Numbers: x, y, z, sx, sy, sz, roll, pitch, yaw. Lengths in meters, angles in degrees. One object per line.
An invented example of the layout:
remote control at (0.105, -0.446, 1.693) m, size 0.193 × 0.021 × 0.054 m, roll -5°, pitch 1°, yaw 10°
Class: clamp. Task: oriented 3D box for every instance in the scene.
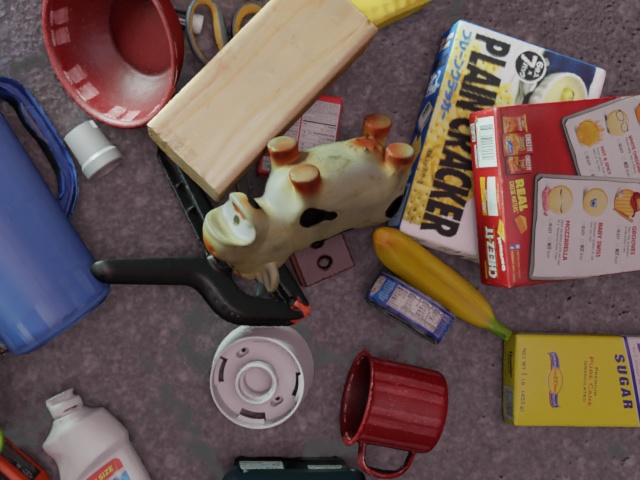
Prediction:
clamp at (-0.105, 0.025, 1.001) m, size 0.210 × 0.036 × 0.164 m, roll 39°, pitch 52°, yaw -11°

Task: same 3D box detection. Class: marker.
marker at (-0.172, -0.222, 1.029) m, size 0.121 × 0.020 × 0.020 m, roll 13°, pitch 87°, yaw -8°

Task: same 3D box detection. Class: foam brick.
foam brick at (-0.007, 0.001, 1.032) m, size 0.053 × 0.051 × 0.078 m, roll -23°, pitch 92°, yaw -8°

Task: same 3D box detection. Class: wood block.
wood block at (-0.054, -0.141, 0.978) m, size 0.090 × 0.091 × 0.206 m, roll 44°, pitch 83°, yaw -2°

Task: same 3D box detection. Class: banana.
banana at (0.108, 0.033, 1.024) m, size 0.197 × 0.070 × 0.037 m, roll 34°, pitch 79°, yaw -31°

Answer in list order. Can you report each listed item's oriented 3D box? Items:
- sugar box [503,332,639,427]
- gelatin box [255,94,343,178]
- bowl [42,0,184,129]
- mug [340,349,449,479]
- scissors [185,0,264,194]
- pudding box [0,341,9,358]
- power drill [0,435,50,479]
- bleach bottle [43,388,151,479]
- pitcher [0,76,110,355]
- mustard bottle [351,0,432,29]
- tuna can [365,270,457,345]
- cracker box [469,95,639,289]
sugar box at (0.274, 0.140, 1.073) m, size 0.176 × 0.048 × 0.093 m, roll 1°, pitch 89°, yaw -7°
gelatin box at (-0.021, -0.100, 1.042) m, size 0.073 × 0.030 × 0.089 m, roll 8°, pitch 86°, yaw -8°
bowl at (-0.179, -0.187, 0.984) m, size 0.162 × 0.162 × 0.055 m, roll 58°, pitch 41°, yaw -4°
mug at (0.070, 0.170, 1.021) m, size 0.081 × 0.093 × 0.117 m, roll 13°, pitch 77°, yaw -12°
scissors at (-0.070, -0.144, 1.042) m, size 0.096 × 0.016 × 0.202 m, roll -25°, pitch 104°, yaw -21°
pudding box at (-0.360, 0.091, 0.989) m, size 0.090 × 0.039 × 0.113 m, roll -43°, pitch 92°, yaw -4°
power drill at (-0.354, 0.252, 0.972) m, size 0.184 × 0.057 × 0.187 m, roll 41°, pitch 93°, yaw -5°
bleach bottle at (-0.198, 0.261, 0.999) m, size 0.102 × 0.068 × 0.251 m, roll -25°, pitch 90°, yaw -6°
pitcher at (-0.291, -0.027, 0.964) m, size 0.149 × 0.145 × 0.243 m, roll -34°, pitch 98°, yaw 5°
mustard bottle at (0.031, -0.301, 1.038) m, size 0.096 × 0.058 × 0.191 m, roll -25°, pitch 93°, yaw -4°
tuna can at (0.086, 0.065, 1.027) m, size 0.086 × 0.086 × 0.034 m, roll 33°, pitch 86°, yaw -6°
cracker box at (0.251, -0.049, 0.995) m, size 0.213 × 0.072 × 0.164 m, roll -7°, pitch 94°, yaw -16°
